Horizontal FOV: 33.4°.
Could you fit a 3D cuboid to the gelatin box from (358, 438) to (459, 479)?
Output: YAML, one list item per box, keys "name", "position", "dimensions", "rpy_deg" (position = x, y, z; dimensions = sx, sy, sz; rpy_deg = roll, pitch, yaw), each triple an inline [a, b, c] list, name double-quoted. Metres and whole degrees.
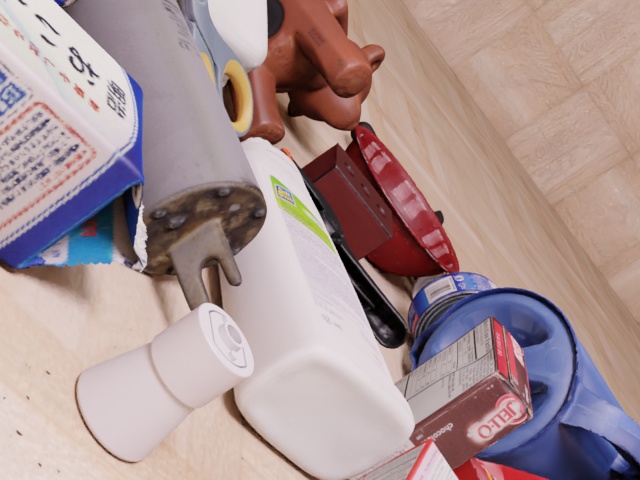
- name: "gelatin box"
  position: [0.024, 0.135, 0.508]
  dimensions: [0.030, 0.073, 0.089]
  rpy_deg: [57, 15, 2]

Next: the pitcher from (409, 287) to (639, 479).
- name: "pitcher"
  position: [0.188, 0.151, 0.853]
  dimensions: [0.242, 0.145, 0.149]
  rpy_deg: [43, 26, -46]

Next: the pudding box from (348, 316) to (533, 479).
- name: "pudding box"
  position: [0.071, 0.103, 0.636]
  dimensions: [0.039, 0.114, 0.090]
  rpy_deg: [52, 17, -8]

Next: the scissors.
- name: "scissors"
  position: [-0.073, -0.150, 0.701]
  dimensions: [0.096, 0.016, 0.202]
  rpy_deg: [2, 89, -63]

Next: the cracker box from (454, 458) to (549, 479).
- name: "cracker box"
  position: [0.145, 0.231, 0.675]
  dimensions: [0.213, 0.072, 0.164]
  rpy_deg: [30, 29, -56]

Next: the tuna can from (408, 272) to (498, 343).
- name: "tuna can"
  position: [0.117, 0.069, 0.896]
  dimensions: [0.086, 0.086, 0.034]
  rpy_deg: [47, 16, -30]

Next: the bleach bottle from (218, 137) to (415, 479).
- name: "bleach bottle"
  position: [-0.018, 0.019, 0.641]
  dimensions: [0.102, 0.068, 0.251]
  rpy_deg: [45, 16, -34]

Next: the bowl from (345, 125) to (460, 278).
- name: "bowl"
  position: [0.059, -0.023, 0.963]
  dimensions: [0.162, 0.055, 0.162]
  rpy_deg: [51, 16, -21]

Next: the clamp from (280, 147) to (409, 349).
- name: "clamp"
  position: [-0.005, 0.001, 0.758]
  dimensions: [0.171, 0.039, 0.120]
  rpy_deg: [56, 10, 23]

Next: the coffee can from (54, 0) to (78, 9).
- name: "coffee can"
  position: [-0.171, -0.172, 0.492]
  dimensions: [0.103, 0.103, 0.140]
  rpy_deg: [60, 16, 16]

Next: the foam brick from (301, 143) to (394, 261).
- name: "foam brick"
  position: [0.017, -0.026, 0.852]
  dimensions: [0.078, 0.051, 0.053]
  rpy_deg: [51, 17, -19]

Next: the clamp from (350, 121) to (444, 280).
- name: "clamp"
  position: [0.089, -0.029, 1.101]
  dimensions: [0.164, 0.036, 0.210]
  rpy_deg: [48, 17, -24]
